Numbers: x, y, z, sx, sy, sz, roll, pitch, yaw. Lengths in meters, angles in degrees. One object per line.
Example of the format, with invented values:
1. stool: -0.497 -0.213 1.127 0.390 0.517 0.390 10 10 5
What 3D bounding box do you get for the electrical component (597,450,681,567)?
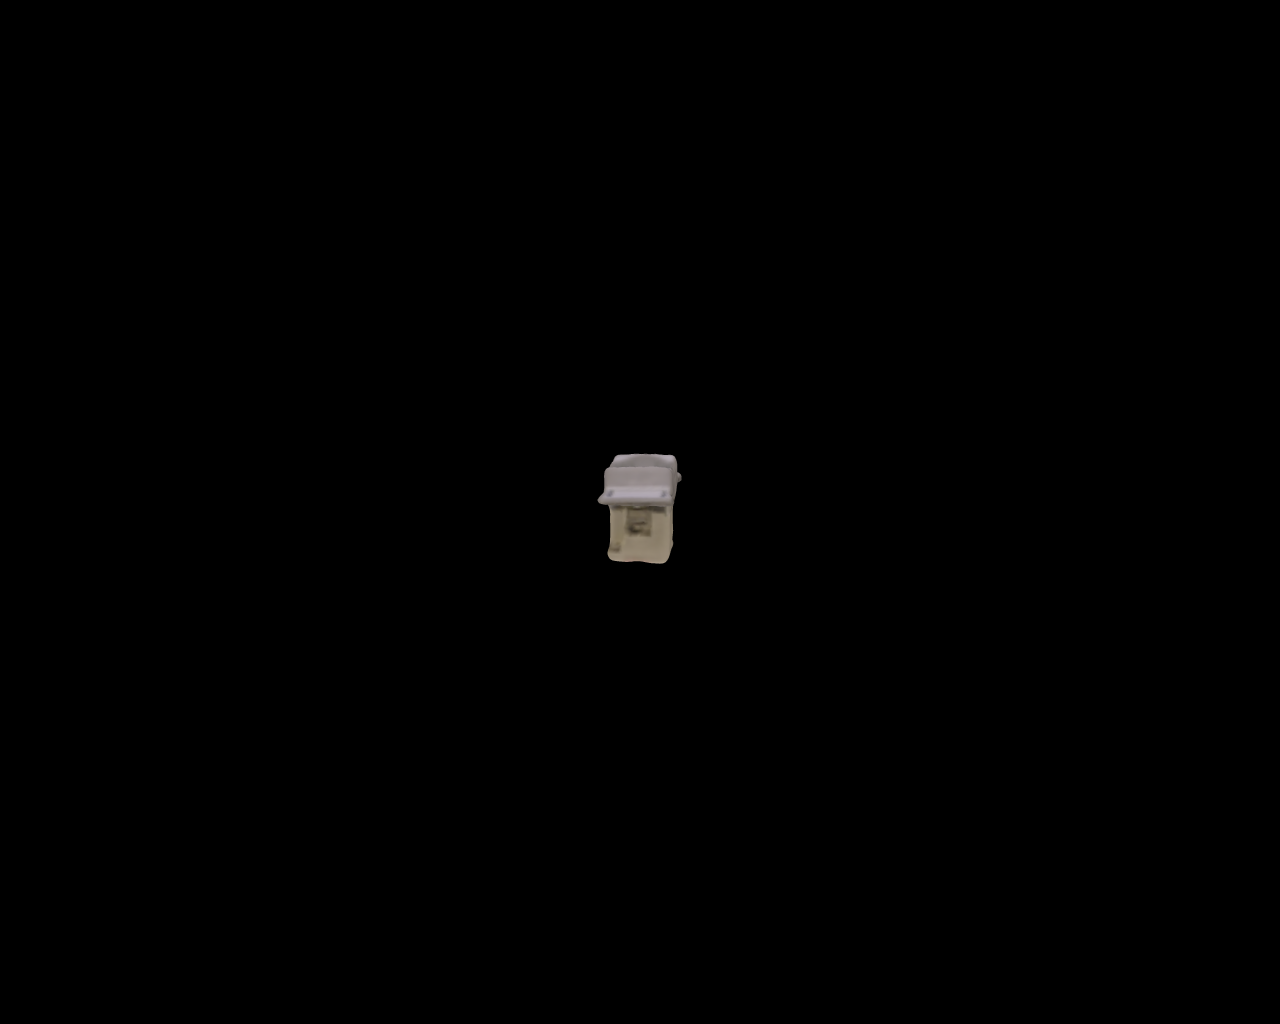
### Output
1. electrical component: 0.001 -0.003 0.650 0.042 0.063 0.081 2 14 7
